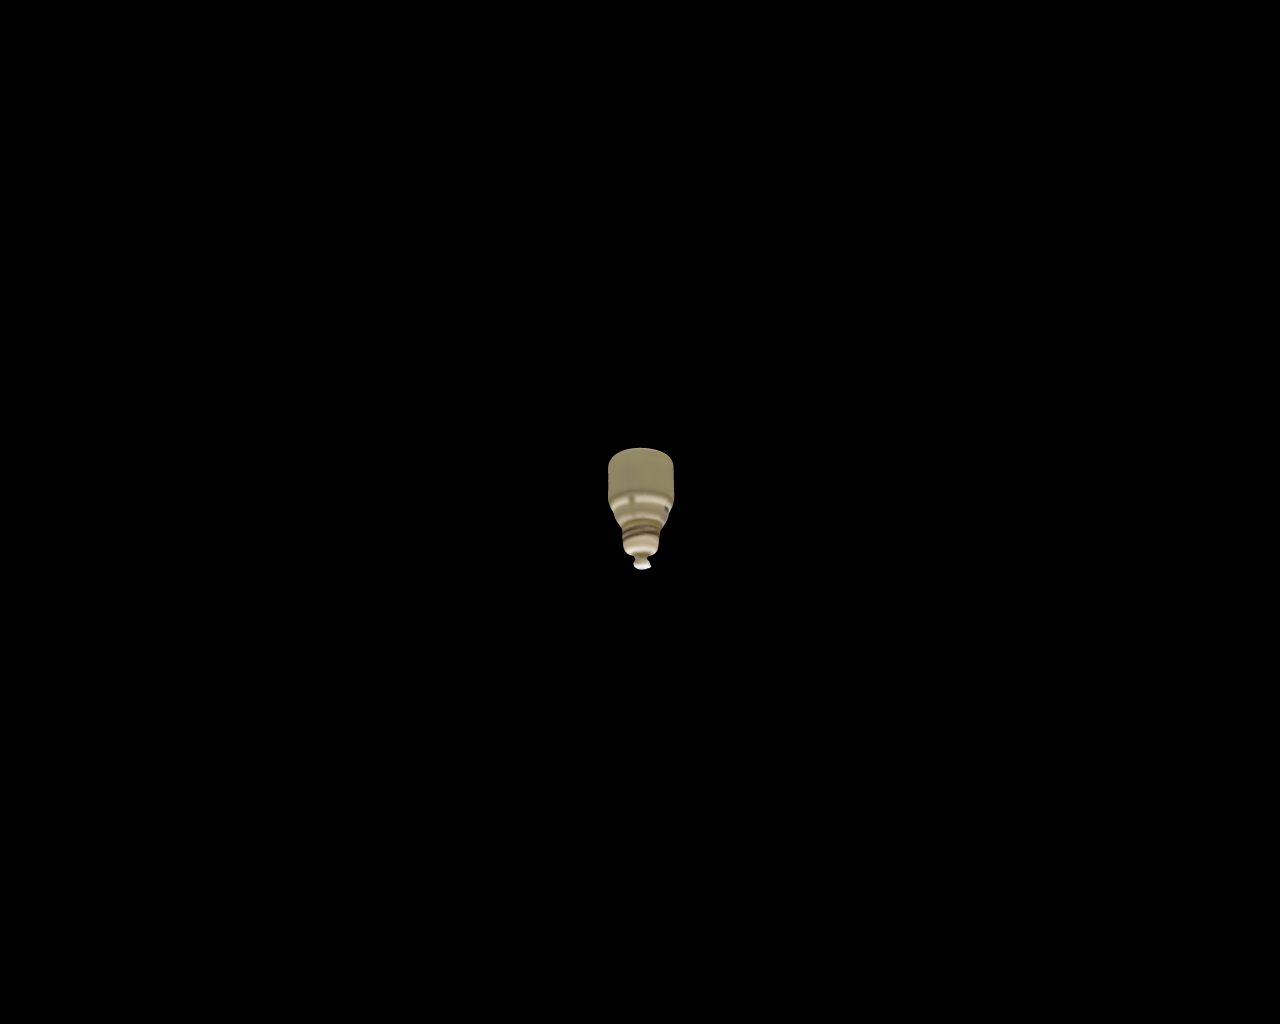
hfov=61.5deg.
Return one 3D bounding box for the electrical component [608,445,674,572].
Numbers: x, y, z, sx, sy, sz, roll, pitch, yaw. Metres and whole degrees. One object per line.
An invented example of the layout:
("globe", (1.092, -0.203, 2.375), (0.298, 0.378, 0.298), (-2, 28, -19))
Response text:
("electrical component", (0.001, -0.003, 0.650), (0.040, 0.078, 0.040), (0, -22, 0))
